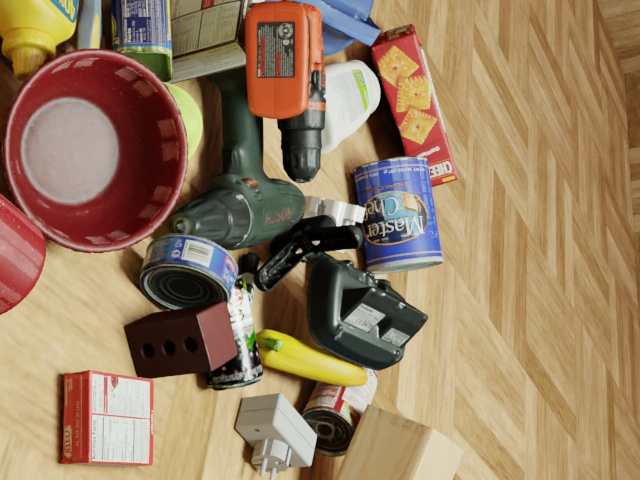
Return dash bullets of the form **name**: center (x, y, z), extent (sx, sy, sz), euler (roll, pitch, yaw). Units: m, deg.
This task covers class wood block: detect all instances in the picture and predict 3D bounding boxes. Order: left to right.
- **wood block**: center (0.063, 0.293, 1.134), extent (0.090, 0.090, 0.206), euler (41, 69, -52)

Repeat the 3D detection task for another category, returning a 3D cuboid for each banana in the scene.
- **banana**: center (-0.022, 0.126, 1.120), extent (0.197, 0.070, 0.037), euler (27, 88, -56)

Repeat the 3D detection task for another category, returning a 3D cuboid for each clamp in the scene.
- **clamp**: center (-0.008, 0.001, 1.147), extent (0.171, 0.120, 0.039), euler (-80, 150, -72)

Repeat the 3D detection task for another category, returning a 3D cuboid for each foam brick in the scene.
- **foam brick**: center (-0.121, 0.089, 0.943), extent (0.051, 0.078, 0.053), euler (-25, 102, -65)

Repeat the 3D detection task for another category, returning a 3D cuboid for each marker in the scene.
- **marker**: center (-0.079, 0.065, 1.104), extent (0.020, 0.020, 0.121), euler (49, 39, -46)

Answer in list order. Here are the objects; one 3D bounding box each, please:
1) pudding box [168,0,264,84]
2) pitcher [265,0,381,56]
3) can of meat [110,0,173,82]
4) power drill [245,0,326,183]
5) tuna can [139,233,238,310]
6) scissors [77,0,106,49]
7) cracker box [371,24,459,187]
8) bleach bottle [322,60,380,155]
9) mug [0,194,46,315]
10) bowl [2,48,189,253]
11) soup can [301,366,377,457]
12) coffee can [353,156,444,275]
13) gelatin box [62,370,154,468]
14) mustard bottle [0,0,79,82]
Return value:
- **pudding box**: center (-0.113, -0.203, 1.035), extent (0.039, 0.114, 0.090), euler (44, 43, -49)
- **pitcher**: center (-0.043, -0.287, 1.182), extent (0.242, 0.149, 0.145), euler (6, 76, -60)
- **can of meat**: center (-0.161, -0.194, 0.965), extent (0.102, 0.057, 0.084), euler (123, -36, -79)
- **power drill**: center (-0.029, -0.148, 1.033), extent (0.187, 0.057, 0.184), euler (-22, 110, -84)
- **tuna can**: center (-0.119, 0.033, 0.961), extent (0.086, 0.086, 0.033), euler (52, 38, -43)
- **scissors**: center (-0.195, -0.214, 0.926), extent (0.096, 0.016, 0.202), euler (106, -15, -74)
- **cracker box**: center (0.134, -0.194, 1.537), extent (0.164, 0.072, 0.213), euler (-79, 152, -73)
- **bleach bottle**: center (0.027, -0.175, 1.366), extent (0.250, 0.068, 0.102), euler (-33, 111, -65)
- **mug**: center (-0.247, 0.012, 0.722), extent (0.117, 0.093, 0.081), euler (-57, 144, -13)
- **bowl**: center (-0.188, -0.071, 0.857), extent (0.161, 0.055, 0.162), euler (-4, 96, -38)
- **soup can**: center (0.021, 0.185, 1.204), extent (0.068, 0.069, 0.102), euler (66, 28, -24)
- **coffee can**: center (0.103, -0.031, 1.414), extent (0.102, 0.103, 0.140), euler (6, 74, -63)
- **gelatin box**: center (-0.172, 0.147, 0.872), extent (0.089, 0.030, 0.073), euler (23, 61, -60)
- **mustard bottle**: center (-0.231, -0.217, 0.863), extent (0.096, 0.058, 0.191), euler (50, 37, -66)
